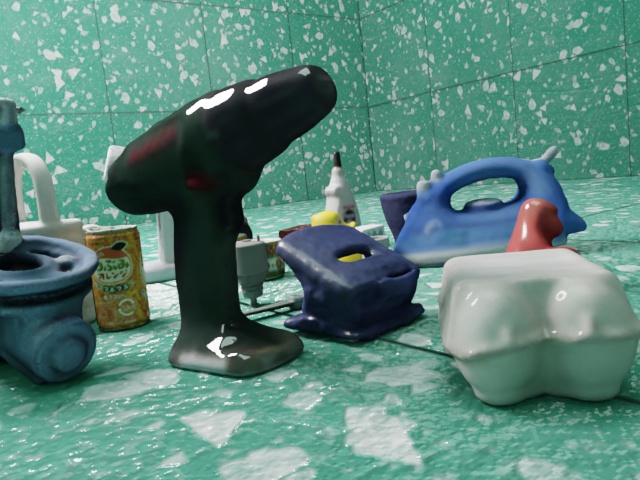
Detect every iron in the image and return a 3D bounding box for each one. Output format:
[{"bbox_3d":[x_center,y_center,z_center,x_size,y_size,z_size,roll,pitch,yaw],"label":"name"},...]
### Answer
[{"bbox_3d":[0.215,-0.045,0.778,0.258,0.141,0.118,-7,7,-3],"label":"iron"}]

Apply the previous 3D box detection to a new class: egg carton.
[{"bbox_3d":[0.129,0.048,0.365,0.107,0.069,0.150,-5,7,9],"label":"egg carton"}]

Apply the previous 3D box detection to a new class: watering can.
[{"bbox_3d":[-0.315,0.003,0.621,0.100,0.194,0.173,-4,7,21],"label":"watering can"}]

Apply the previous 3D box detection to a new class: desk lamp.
[{"bbox_3d":[-0.251,-0.046,0.904,0.204,0.213,0.117,-9,7,-21],"label":"desk lamp"}]

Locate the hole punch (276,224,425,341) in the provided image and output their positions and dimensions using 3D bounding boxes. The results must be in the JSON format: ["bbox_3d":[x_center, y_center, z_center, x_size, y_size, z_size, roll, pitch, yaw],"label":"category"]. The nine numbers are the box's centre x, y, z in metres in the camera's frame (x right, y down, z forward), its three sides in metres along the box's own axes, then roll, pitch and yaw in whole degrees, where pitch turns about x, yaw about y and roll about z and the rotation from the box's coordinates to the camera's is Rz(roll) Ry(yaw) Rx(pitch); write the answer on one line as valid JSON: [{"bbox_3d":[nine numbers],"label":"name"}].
[{"bbox_3d":[0.029,0.032,0.505,0.100,0.091,0.109,0,9,44],"label":"hole punch"}]

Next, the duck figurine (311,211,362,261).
[{"bbox_3d":[0.007,0.003,0.798,0.104,0.086,0.077,-7,7,-9],"label":"duck figurine"}]

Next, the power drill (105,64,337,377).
[{"bbox_3d":[-0.073,-0.009,0.439,0.228,0.208,0.076,-1,8,36],"label":"power drill"}]

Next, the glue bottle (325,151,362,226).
[{"bbox_3d":[0.036,-0.067,0.992,0.037,0.173,0.078,-1,8,36],"label":"glue bottle"}]

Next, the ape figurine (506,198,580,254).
[{"bbox_3d":[0.217,0.004,0.562,0.076,0.092,0.078,-5,7,11],"label":"ape figurine"}]

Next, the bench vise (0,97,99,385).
[{"bbox_3d":[-0.277,0.004,0.468,0.206,0.220,0.122,-4,7,21],"label":"bench vise"}]

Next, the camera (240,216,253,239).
[{"bbox_3d":[-0.192,-0.016,1.082,0.143,0.101,0.136,-9,7,-25],"label":"camera"}]

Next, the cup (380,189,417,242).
[{"bbox_3d":[0.160,-0.036,0.952,0.118,0.095,0.091,-7,7,-11],"label":"cup"}]
